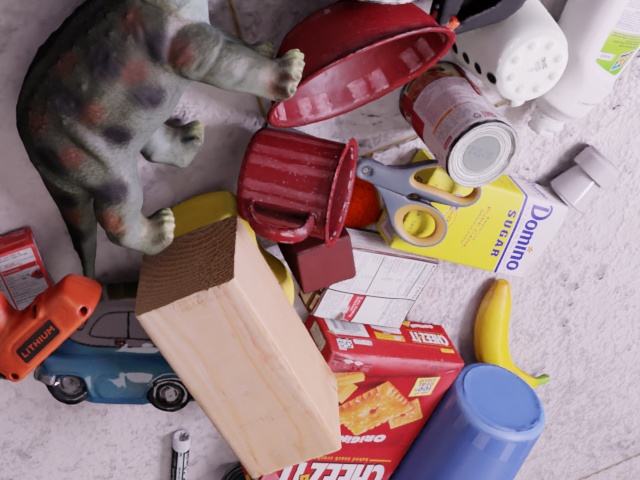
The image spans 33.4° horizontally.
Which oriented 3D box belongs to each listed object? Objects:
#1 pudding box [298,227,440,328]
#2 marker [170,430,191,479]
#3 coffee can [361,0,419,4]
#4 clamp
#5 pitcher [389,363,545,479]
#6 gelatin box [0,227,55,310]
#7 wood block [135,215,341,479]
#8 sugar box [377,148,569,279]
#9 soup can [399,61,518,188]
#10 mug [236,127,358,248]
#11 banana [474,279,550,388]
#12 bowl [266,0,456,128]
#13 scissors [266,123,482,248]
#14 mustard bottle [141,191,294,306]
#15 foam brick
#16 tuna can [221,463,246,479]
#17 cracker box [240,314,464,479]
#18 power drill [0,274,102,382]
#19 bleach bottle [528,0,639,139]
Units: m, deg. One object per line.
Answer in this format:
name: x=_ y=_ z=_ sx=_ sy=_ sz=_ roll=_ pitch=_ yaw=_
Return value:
pudding box: x=0.048 y=0.038 z=1.045 sx=0.113 sy=0.039 sz=0.090 roll=9 pitch=122 yaw=-32
marker: x=-0.151 y=0.252 z=1.145 sx=0.020 sy=0.020 sz=0.121 roll=-6 pitch=129 yaw=-20
coffee can: x=0.046 y=-0.254 z=0.760 sx=0.102 sy=0.103 sz=0.140 roll=-5 pitch=129 yaw=-21
clamp: x=0.161 y=-0.221 z=0.836 sx=0.120 sy=0.039 sz=0.172 roll=24 pitch=128 yaw=-26
pitcher: x=0.159 y=0.250 z=1.194 sx=0.145 sy=0.149 sz=0.243 roll=20 pitch=127 yaw=-5
gelatin box: x=-0.267 y=0.039 z=0.911 sx=0.073 sy=0.030 sz=0.089 roll=-19 pitch=129 yaw=-8
wood block: x=-0.065 y=0.094 z=0.903 sx=0.090 sy=0.091 sz=0.206 roll=-21 pitch=124 yaw=12
sugar box: x=0.150 y=-0.022 z=1.035 sx=0.176 sy=0.048 sz=0.093 roll=14 pitch=119 yaw=-30
soup can: x=0.119 y=-0.100 z=0.919 sx=0.068 sy=0.102 sz=0.068 roll=-13 pitch=131 yaw=-15
mug: x=-0.023 y=-0.039 z=0.881 sx=0.081 sy=0.117 sz=0.093 roll=13 pitch=136 yaw=10
banana: x=0.203 y=0.120 z=1.185 sx=0.069 sy=0.037 sz=0.197 roll=-44 pitch=136 yaw=-13
bowl: x=0.022 y=-0.148 z=0.838 sx=0.162 sy=0.055 sz=0.162 roll=-23 pitch=173 yaw=-3
scissors: x=0.043 y=-0.046 z=0.951 sx=0.201 sy=0.016 sz=0.096 roll=9 pitch=119 yaw=-9
mustard bottle: x=-0.078 y=0.042 z=0.977 sx=0.096 sy=0.058 sz=0.191 roll=-26 pitch=133 yaw=8
foam brick: x=-0.006 y=0.001 z=0.964 sx=0.053 sy=0.078 sz=0.051 roll=-18 pitch=131 yaw=-10
tuna can: x=-0.069 y=0.284 z=1.162 sx=0.086 sy=0.086 sz=0.034 roll=-2 pitch=129 yaw=-22
cracker box: x=0.029 y=0.180 z=1.130 sx=0.163 sy=0.072 sz=0.214 roll=9 pitch=123 yaw=-29
power drill: x=-0.264 y=0.009 z=0.830 sx=0.187 sy=0.057 sz=0.185 roll=42 pitch=111 yaw=-16
bleach bottle: x=0.250 y=-0.198 z=0.920 sx=0.102 sy=0.068 sz=0.251 roll=1 pitch=129 yaw=-40
